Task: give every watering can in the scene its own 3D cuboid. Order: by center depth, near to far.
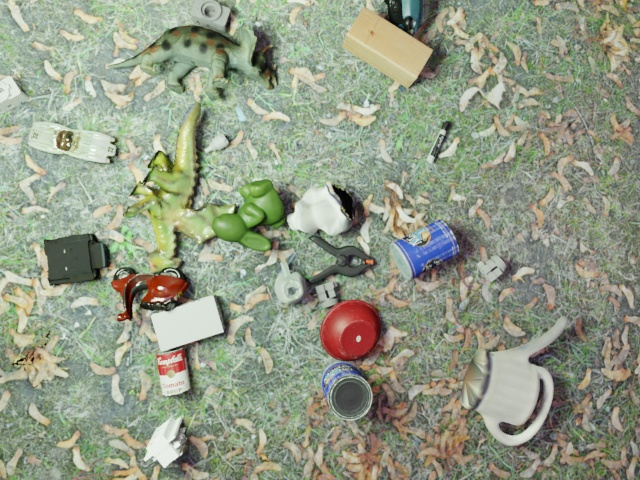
[{"bbox_3d":[0.482,0.330,1.283,0.224,0.104,0.349,19,86,-4],"label":"watering can"}]

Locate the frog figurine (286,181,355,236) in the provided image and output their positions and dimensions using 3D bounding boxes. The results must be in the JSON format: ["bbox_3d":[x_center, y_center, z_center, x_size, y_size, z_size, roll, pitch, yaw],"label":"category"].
[{"bbox_3d":[0.004,-0.065,1.283,0.157,0.125,0.136,-33,101,29],"label":"frog figurine"}]

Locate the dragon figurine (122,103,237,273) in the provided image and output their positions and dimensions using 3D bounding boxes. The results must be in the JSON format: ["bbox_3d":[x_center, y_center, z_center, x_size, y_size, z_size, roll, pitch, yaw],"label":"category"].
[{"bbox_3d":[-0.317,-0.105,1.254,0.241,0.123,0.412,34,85,-20],"label":"dragon figurine"}]
